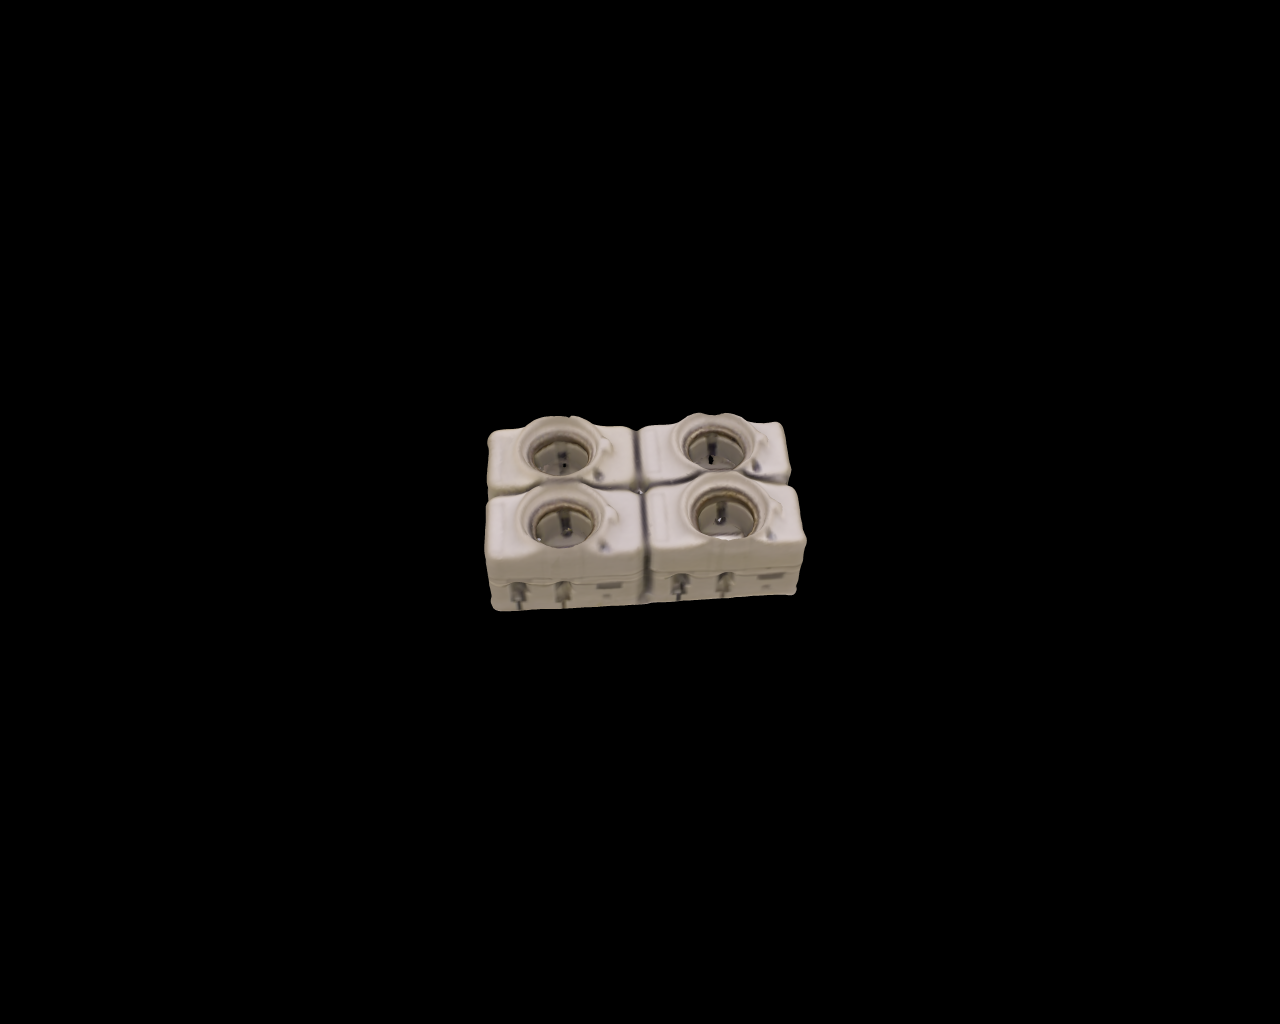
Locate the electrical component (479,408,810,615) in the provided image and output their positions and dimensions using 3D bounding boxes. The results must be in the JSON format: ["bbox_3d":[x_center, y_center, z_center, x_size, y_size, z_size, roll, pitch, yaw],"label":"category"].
[{"bbox_3d":[0.001,-0.003,0.650,0.186,0.105,0.060,-2,-40,-2],"label":"electrical component"}]
